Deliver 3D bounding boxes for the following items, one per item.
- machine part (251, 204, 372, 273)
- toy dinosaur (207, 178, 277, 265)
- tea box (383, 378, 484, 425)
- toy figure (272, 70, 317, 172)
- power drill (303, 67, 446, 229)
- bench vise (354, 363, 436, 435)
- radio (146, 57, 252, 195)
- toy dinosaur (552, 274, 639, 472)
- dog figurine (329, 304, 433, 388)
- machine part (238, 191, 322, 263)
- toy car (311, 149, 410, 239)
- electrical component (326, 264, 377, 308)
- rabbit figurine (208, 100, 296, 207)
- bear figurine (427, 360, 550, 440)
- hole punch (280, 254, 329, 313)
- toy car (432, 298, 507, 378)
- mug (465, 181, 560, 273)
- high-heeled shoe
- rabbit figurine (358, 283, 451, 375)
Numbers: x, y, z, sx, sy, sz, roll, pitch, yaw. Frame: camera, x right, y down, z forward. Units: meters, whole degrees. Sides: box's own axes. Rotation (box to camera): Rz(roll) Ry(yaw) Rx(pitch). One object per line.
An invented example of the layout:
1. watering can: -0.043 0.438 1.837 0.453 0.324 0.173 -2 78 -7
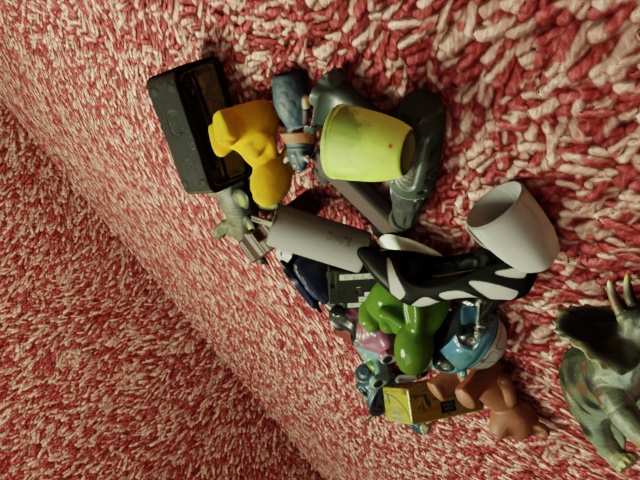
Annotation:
1. machine part: -0.002 -0.003 0.925 0.243 0.079 0.079 18 152 -2
2. toy dinosaur: -0.194 -0.123 1.171 0.199 0.105 0.470 10 133 41
3. tea box: 0.221 0.311 1.055 0.098 0.170 0.068 151 113 -65
4. toy figure: -0.037 -0.186 0.849 0.064 0.058 0.154 -142 38 -62
5. power drill: 0.075 -0.133 0.760 0.207 0.086 0.231 42 153 19
6. bench vise: 0.177 0.398 1.312 0.241 0.129 0.223 32 152 40
7. radio: -0.214 -0.202 0.975 0.073 0.131 0.229 -4 113 32
8. toy dinosaur: 0.383 0.192 0.715 0.192 0.131 0.404 61 174 31
9. dog figurine: 0.125 0.179 1.105 0.219 0.191 0.108 -117 28 -46
10. machine part: -0.080 -0.027 1.048 0.056 0.179 0.179 53 154 -4
11. toy car: 0.070 -0.077 0.876 0.202 0.053 0.089 44 165 -3
12. electrical component: 0.070 0.076 1.019 0.115 0.058 0.134 -1 141 0
13. rabbit figurine: -0.096 -0.143 0.919 0.122 0.162 0.173 -26 83 62
14. bear figurine: 0.307 0.299 0.965 0.195 0.132 0.120 59 157 -10
15. hole punch: -0.001 0.064 1.104 0.092 0.116 0.142 -25 108 31
16. toy car: 0.256 0.162 0.895 0.103 0.109 0.161 21 141 -5
17. mug: 0.243 -0.006 0.684 0.107 0.081 0.109 44 149 -13
18. high-heeled shoe: 0.179 0.030 0.781 0.249 0.086 0.145 24 130 10
19. rabbit figurine: 0.162 0.144 0.932 0.170 0.121 0.159 -103 33 -43
